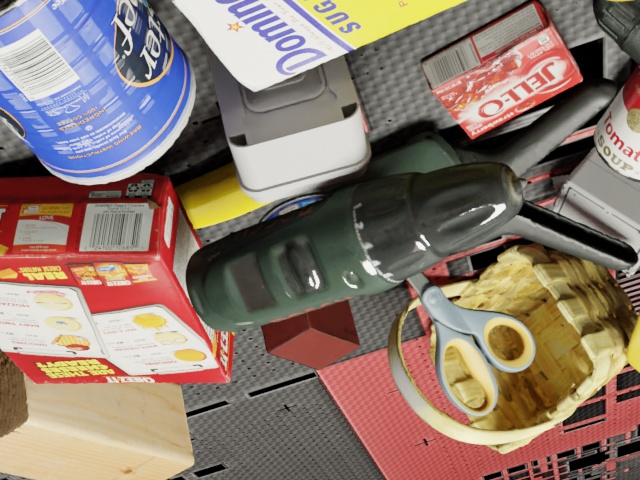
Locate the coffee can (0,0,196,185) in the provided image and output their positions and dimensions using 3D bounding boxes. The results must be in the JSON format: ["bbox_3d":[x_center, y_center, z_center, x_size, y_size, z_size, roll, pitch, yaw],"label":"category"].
[{"bbox_3d":[-0.138,-0.107,0.549,0.103,0.103,0.140,-20,148,8],"label":"coffee can"}]

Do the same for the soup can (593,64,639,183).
[{"bbox_3d":[0.248,-0.097,0.766,0.068,0.068,0.102,-4,148,-18],"label":"soup can"}]

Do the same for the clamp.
[{"bbox_3d":[0.129,-0.043,0.793,0.210,0.036,0.164,-1,127,13],"label":"clamp"}]

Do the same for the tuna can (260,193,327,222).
[{"bbox_3d":[-0.006,0.001,0.847,0.086,0.034,0.086,-11,148,-7],"label":"tuna can"}]

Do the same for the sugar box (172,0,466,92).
[{"bbox_3d":[0.020,-0.143,0.536,0.176,0.048,0.093,-24,149,13],"label":"sugar box"}]

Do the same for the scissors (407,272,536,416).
[{"bbox_3d":[0.110,0.045,0.866,0.096,0.202,0.016,-23,-172,-13],"label":"scissors"}]

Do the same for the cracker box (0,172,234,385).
[{"bbox_3d":[-0.162,0.034,0.768,0.164,0.072,0.213,-1,151,8],"label":"cracker box"}]

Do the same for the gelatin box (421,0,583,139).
[{"bbox_3d":[0.124,-0.113,0.722,0.089,0.030,0.073,-27,148,19],"label":"gelatin box"}]

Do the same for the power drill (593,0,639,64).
[{"bbox_3d":[0.287,-0.149,0.649,0.188,0.184,0.057,-51,174,26],"label":"power drill"}]

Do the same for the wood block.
[{"bbox_3d":[-0.219,0.163,0.962,0.091,0.090,0.205,-30,146,22],"label":"wood block"}]

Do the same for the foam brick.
[{"bbox_3d":[-0.010,0.076,0.948,0.051,0.053,0.078,-32,145,26],"label":"foam brick"}]

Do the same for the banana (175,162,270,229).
[{"bbox_3d":[-0.050,-0.047,0.738,0.198,0.037,0.069,-28,151,36],"label":"banana"}]

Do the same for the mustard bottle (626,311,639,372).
[{"bbox_3d":[0.301,0.032,0.857,0.096,0.058,0.191,-31,144,-17],"label":"mustard bottle"}]
